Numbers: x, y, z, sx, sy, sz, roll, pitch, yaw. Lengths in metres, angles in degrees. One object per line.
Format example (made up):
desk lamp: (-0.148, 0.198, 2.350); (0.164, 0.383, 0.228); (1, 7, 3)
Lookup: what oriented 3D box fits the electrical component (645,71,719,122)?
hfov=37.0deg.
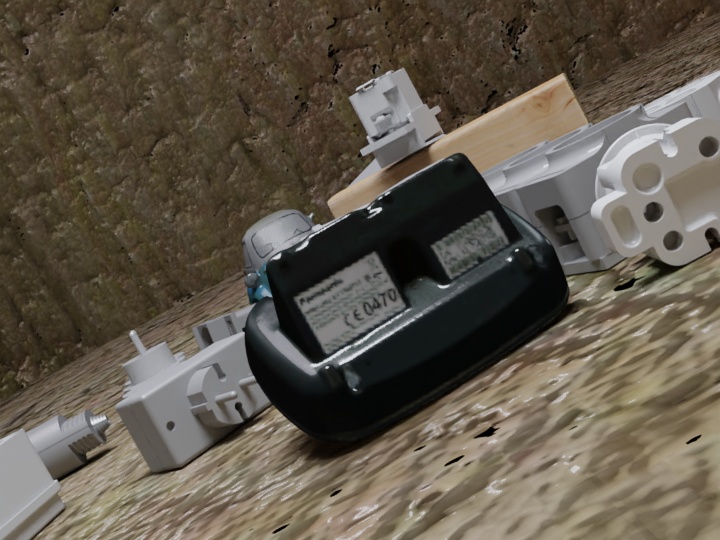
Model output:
electrical component: (0.194, -0.079, 0.637); (0.080, 0.051, 0.080); (-28, 5, 3)

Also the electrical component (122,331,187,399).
electrical component: (-0.152, 0.078, 0.799); (0.052, 0.073, 0.138); (-29, 5, -10)

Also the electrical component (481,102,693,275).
electrical component: (0.119, -0.042, 0.612); (0.089, 0.061, 0.150); (-30, 5, -19)

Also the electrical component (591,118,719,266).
electrical component: (0.139, -0.037, 0.484); (0.078, 0.058, 0.057); (-28, 8, 1)

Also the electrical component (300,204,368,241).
electrical component: (0.000, 0.000, 0.740); (0.057, 0.078, 0.113); (-26, 5, -2)

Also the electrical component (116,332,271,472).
electrical component: (-0.085, 0.074, 0.631); (0.083, 0.047, 0.076); (-33, 7, -39)

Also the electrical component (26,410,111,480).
electrical component: (-0.229, 0.134, 0.823); (0.081, 0.043, 0.043); (-29, 5, -4)

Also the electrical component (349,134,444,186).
electrical component: (0.050, -0.072, 0.992); (0.108, 0.056, 0.109); (-47, 30, -13)

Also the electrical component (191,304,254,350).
electrical component: (-0.102, 0.055, 0.918); (0.064, 0.042, 0.081); (-22, 3, -26)

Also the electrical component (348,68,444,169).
electrical component: (0.026, -0.119, 0.830); (0.042, 0.063, 0.081); (-26, 8, 28)

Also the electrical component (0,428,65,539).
electrical component: (-0.239, 0.150, 0.642); (0.078, 0.057, 0.113); (-27, 5, 15)
